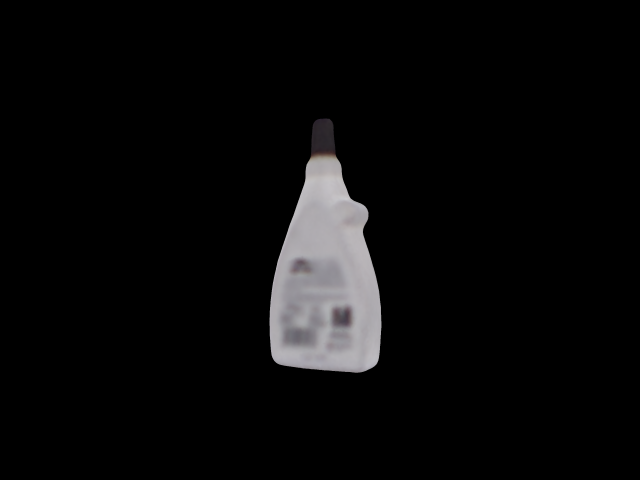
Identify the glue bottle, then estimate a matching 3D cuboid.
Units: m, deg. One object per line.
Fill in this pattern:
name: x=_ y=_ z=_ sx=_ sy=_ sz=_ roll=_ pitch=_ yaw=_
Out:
glue bottle: x=0.004 y=0.001 z=0.400 sx=0.078 sy=0.173 sz=0.037 roll=0 pitch=0 yaw=24
